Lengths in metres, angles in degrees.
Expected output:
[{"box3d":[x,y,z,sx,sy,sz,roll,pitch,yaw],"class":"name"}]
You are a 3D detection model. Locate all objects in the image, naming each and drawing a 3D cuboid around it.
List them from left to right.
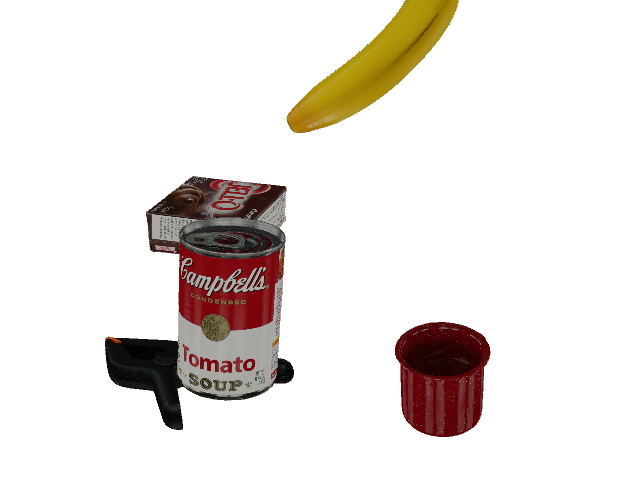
[{"box3d":[-0.156,0.136,1.085,0.210,0.036,0.164,10,17,33],"class":"clamp"},{"box3d":[-0.086,-0.020,0.912,0.090,0.039,0.113,6,23,13],"class":"pudding box"},{"box3d":[-0.059,0.043,0.692,0.068,0.102,0.068,3,20,-1],"class":"soup can"},{"box3d":[0.052,-0.149,0.798,0.070,0.197,0.037,9,-34,47],"class":"banana"},{"box3d":[0.129,0.136,1.072,0.093,0.081,0.117,21,39,34],"class":"mug"}]
